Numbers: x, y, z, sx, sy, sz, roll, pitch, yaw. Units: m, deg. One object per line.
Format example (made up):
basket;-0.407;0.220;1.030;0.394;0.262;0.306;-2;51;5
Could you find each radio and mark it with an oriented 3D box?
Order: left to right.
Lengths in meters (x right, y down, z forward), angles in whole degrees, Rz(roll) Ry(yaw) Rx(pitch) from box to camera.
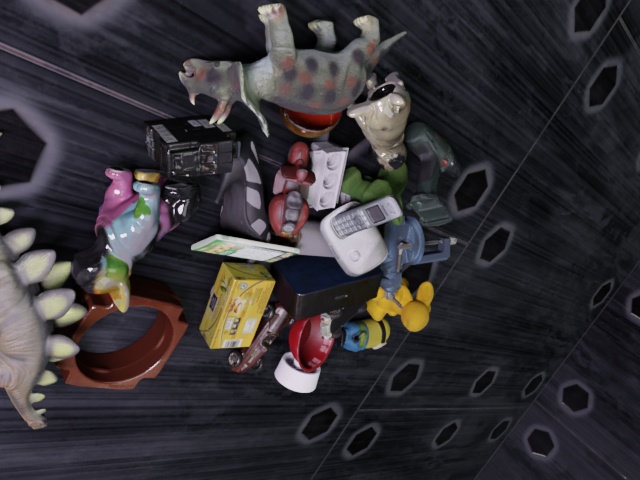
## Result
radio;0.012;0.087;1.178;0.229;0.131;0.073;-10;127;-34

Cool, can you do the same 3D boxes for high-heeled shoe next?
high-heeled shoe;-0.128;-0.085;1.005;0.248;0.086;0.145;60;48;-61

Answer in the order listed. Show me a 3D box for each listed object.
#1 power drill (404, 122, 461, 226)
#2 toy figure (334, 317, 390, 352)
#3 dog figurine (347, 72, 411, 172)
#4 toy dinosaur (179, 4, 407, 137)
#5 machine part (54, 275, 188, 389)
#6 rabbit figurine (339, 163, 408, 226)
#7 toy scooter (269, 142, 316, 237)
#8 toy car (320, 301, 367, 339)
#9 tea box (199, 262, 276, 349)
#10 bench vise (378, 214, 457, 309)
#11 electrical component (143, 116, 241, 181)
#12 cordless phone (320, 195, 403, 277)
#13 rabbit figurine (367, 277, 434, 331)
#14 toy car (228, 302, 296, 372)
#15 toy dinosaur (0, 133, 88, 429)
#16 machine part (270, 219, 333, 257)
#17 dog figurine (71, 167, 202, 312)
power drill;0.256;-0.137;1.185;0.231;0.086;0.207;39;56;-43
toy figure;0.112;0.247;1.417;0.180;0.082;0.089;8;117;-39
dog figurine;0.137;-0.206;1.021;0.121;0.172;0.190;-35;120;2
toy dinosaur;-0.010;-0.266;0.870;0.405;0.131;0.192;-6;107;-28
machine part;-0.361;0.164;0.971;0.201;0.087;0.201;22;106;-47
rabbit figurine;0.138;-0.100;1.157;0.170;0.121;0.158;-41;132;-29
toy scooter;-0.047;-0.086;0.981;0.075;0.135;0.183;9;101;-12
toy car;0.060;0.163;1.291;0.202;0.056;0.073;-36;135;-44
tea box;-0.169;0.133;1.088;0.098;0.068;0.169;7;115;-39
bench vise;0.224;0.036;1.297;0.241;0.129;0.223;-6;97;-21
electrical component;-0.197;-0.149;0.849;0.134;0.115;0.058;-13;130;-30
cordless phone;0.103;-0.015;1.059;0.089;0.184;0.146;-45;109;-45
rabbit figurine;0.219;0.170;1.378;0.162;0.173;0.121;-12;124;-27
toy car;-0.131;0.228;1.230;0.089;0.053;0.202;27;100;-50
toy dinosaur;-0.464;0.087;0.791;0.199;0.105;0.470;-14;113;-17
machine part;-0.002;-0.003;1.138;0.243;0.079;0.079;7;115;-41
dog figurine;-0.292;-0.001;0.853;0.191;0.109;0.219;-6;119;-61
